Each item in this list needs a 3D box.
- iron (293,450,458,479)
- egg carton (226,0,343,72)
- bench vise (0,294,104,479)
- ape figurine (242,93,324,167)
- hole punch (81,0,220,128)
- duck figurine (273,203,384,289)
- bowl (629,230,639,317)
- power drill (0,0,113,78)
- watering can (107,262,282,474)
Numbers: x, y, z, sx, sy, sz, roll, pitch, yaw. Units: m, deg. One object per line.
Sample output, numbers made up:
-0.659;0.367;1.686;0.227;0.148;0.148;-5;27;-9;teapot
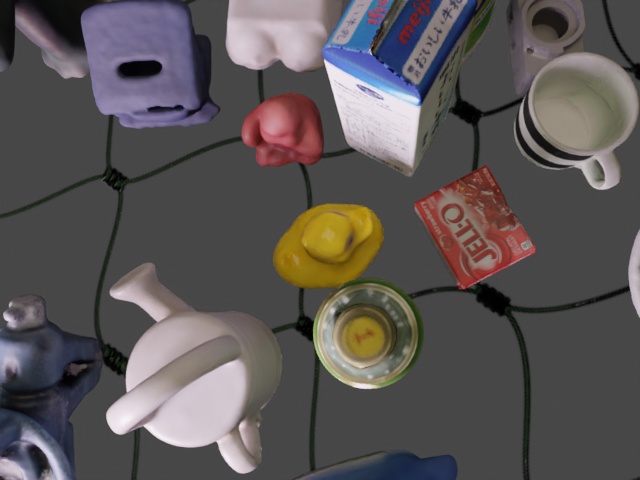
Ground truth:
-0.004;0.255;0.439;0.258;0.141;0.118;-18;81;5;iron
-0.030;-0.232;0.539;0.107;0.069;0.150;4;83;8;egg carton
-0.265;0.152;0.444;0.121;0.220;0.207;-15;81;5;bench vise
-0.032;-0.101;0.512;0.077;0.092;0.076;36;89;10;ape figurine
-0.157;-0.162;0.535;0.108;0.091;0.101;-3;83;7;hole punch
0.005;0.002;0.498;0.104;0.086;0.077;-25;80;4;duck figurine
0.325;0.033;0.460;0.167;0.075;0.167;-1;83;7;bowl
-0.265;-0.243;0.499;0.075;0.208;0.230;-2;83;7;power drill
-0.102;0.100;0.444;0.172;0.194;0.101;35;88;10;watering can
